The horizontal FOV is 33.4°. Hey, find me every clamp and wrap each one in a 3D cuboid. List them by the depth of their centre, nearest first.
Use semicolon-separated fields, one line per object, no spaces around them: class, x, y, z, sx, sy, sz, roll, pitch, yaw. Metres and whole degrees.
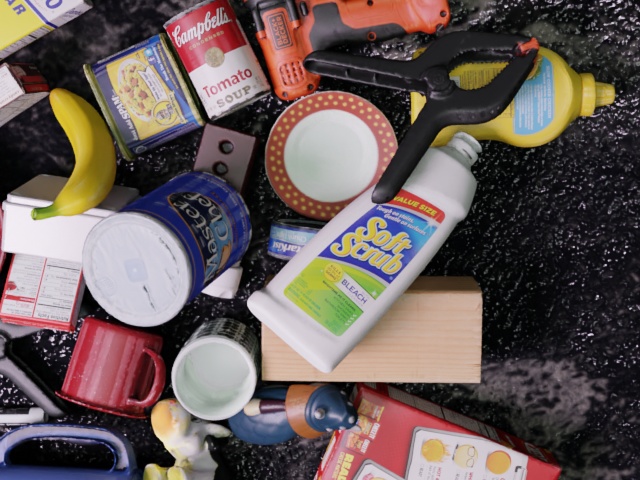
clamp;0.105;-0.126;0.966;0.210;0.036;0.164;-16;69;-4
clamp;-0.319;0.115;1.081;0.171;0.039;0.120;6;88;1

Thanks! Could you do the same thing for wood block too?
wood block;0.049;0.084;1.038;0.206;0.090;0.091;1;98;2

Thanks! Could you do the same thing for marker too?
marker;-0.342;0.182;1.100;0.121;0.020;0.020;0;97;2

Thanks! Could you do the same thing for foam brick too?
foam brick;-0.094;-0.071;1.043;0.053;0.051;0.078;16;98;0

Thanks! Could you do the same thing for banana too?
banana;-0.223;-0.082;0.994;0.069;0.198;0.037;16;125;-20

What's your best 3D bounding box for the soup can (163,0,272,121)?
soup can;-0.097;-0.174;1.022;0.068;0.068;0.102;-25;97;5

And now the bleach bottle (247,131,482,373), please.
bleach bottle;0.052;-0.004;0.967;0.102;0.068;0.250;40;80;2

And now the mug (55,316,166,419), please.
mug;-0.194;0.125;1.042;0.117;0.093;0.081;12;83;41

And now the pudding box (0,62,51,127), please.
pudding box;-0.323;-0.128;1.025;0.113;0.090;0.039;-33;95;6

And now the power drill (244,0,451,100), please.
power drill;0.020;-0.243;1.015;0.188;0.057;0.184;-15;100;7

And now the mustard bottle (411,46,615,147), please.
mustard bottle;0.184;-0.137;1.019;0.191;0.058;0.096;-1;87;3

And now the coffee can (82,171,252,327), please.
coffee can;-0.134;0.004;0.961;0.103;0.140;0.103;6;110;18

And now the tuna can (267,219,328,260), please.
tuna can;-0.007;0.001;1.031;0.086;0.086;0.034;7;96;1

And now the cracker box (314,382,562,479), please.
cracker box;0.106;0.250;1.066;0.213;0.072;0.164;22;98;-2

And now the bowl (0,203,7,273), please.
bowl;-0.381;-0.008;1.060;0.162;0.055;0.162;0;97;2

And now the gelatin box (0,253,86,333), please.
gelatin box;-0.271;0.043;1.059;0.073;0.030;0.089;8;71;1

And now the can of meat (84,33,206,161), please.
can of meat;-0.168;-0.140;1.035;0.084;0.057;0.102;-24;95;3

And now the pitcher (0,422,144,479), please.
pitcher;-0.297;0.273;1.062;0.243;0.149;0.145;5;133;4

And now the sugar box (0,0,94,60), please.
sugar box;-0.317;-0.222;1.018;0.176;0.048;0.093;-30;93;6
